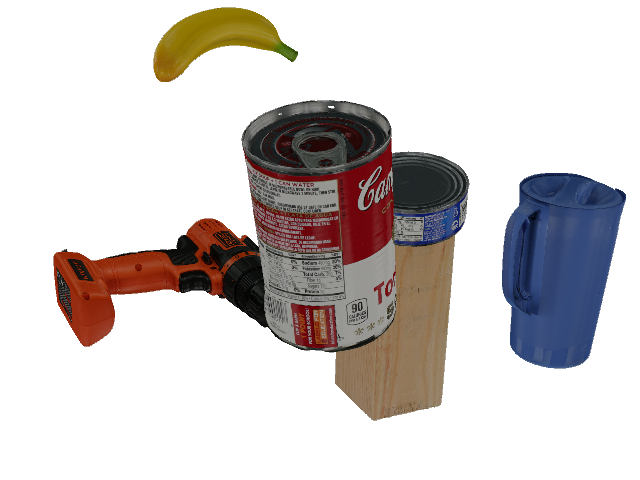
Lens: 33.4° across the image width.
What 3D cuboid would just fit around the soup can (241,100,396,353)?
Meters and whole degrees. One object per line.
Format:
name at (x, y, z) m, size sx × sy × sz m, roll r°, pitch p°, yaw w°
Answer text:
soup can at (0.001, -0.006, 0.506) m, size 0.068 × 0.102 × 0.068 m, roll -3°, pitch 32°, yaw 2°

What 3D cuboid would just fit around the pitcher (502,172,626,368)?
pitcher at (0.306, 0.043, 1.394) m, size 0.149 × 0.243 × 0.145 m, roll 5°, pitch 23°, yaw 6°

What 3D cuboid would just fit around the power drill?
power drill at (-0.134, 0.043, 0.963) m, size 0.187 × 0.057 × 0.185 m, roll -10°, pitch 26°, yaw -26°

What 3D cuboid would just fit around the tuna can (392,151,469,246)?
tuna can at (0.068, -0.031, 0.805) m, size 0.086 × 0.034 × 0.086 m, roll -1°, pitch 34°, yaw 1°

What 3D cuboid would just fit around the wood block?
wood block at (0.077, 0.072, 1.129) m, size 0.090 × 0.206 × 0.091 m, roll -8°, pitch 23°, yaw -25°

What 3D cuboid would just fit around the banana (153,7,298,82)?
banana at (-0.100, -0.194, 1.033) m, size 0.070 × 0.037 × 0.197 m, roll 44°, pitch 38°, yaw 20°
